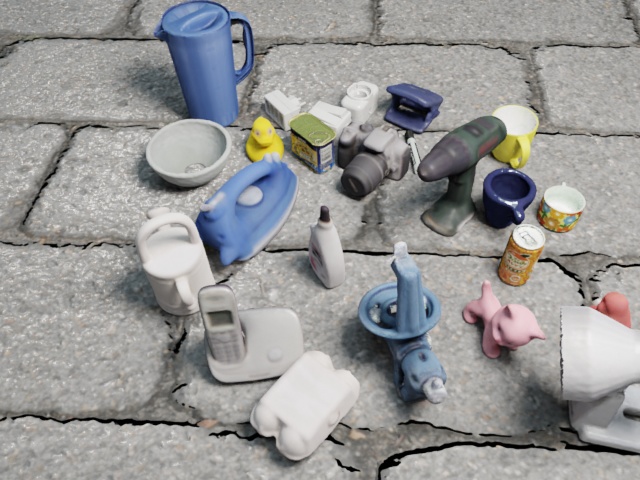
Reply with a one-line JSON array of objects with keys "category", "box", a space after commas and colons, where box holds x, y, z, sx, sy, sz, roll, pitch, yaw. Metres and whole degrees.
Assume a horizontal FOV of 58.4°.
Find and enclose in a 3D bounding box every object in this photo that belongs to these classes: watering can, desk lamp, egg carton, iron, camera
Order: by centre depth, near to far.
[{"category": "desk lamp", "box": [0.393, 0.181, 0.753, 0.203, 0.214, 0.118, 10, 52, 9]}, {"category": "egg carton", "box": [-0.019, 0.233, 0.814, 0.107, 0.069, 0.150, 32, 58, 24]}, {"category": "watering can", "box": [-0.236, 0.023, 0.909, 0.172, 0.194, 0.101, 37, 61, 27]}, {"category": "iron", "box": [-0.123, -0.081, 1.023, 0.118, 0.141, 0.259, 27, 57, 22]}, {"category": "camera", "box": [0.086, -0.158, 1.106, 0.142, 0.101, 0.137, 27, 57, 22]}]

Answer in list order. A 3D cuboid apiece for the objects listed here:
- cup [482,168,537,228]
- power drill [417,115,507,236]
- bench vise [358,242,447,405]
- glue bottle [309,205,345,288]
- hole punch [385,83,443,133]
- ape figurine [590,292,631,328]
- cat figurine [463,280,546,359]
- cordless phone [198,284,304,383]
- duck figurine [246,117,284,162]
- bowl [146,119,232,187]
[{"category": "cup", "box": [0.333, -0.057, 1.021, 0.091, 0.095, 0.117, -5, 51, -2]}, {"category": "power drill", "box": [0.236, -0.109, 0.993, 0.075, 0.208, 0.230, 34, 59, 25]}, {"category": "bench vise", "box": [0.137, 0.114, 0.809, 0.122, 0.220, 0.207, -29, 56, -20]}, {"category": "glue bottle", "box": [0.009, 0.003, 0.931, 0.037, 0.173, 0.078, -28, 55, -19]}, {"category": "hole punch", "box": [0.200, -0.300, 1.223, 0.108, 0.091, 0.101, 28, 57, 22]}, {"category": "ape figurine", "box": [0.448, 0.113, 0.884, 0.078, 0.092, 0.076, -19, 53, -13]}, {"category": "cat figurine", "box": [0.279, 0.118, 0.868, 0.067, 0.118, 0.127, -18, 53, -12]}, {"category": "cordless phone", "box": [-0.100, 0.125, 0.829, 0.147, 0.185, 0.094, -9, 51, -5]}, {"category": "duck figurine", "box": [-0.115, -0.211, 1.163, 0.077, 0.086, 0.104, -12, 52, -8]}, {"category": "bowl", "box": [-0.253, -0.160, 1.133, 0.167, 0.075, 0.167, -1, 51, 1]}]
